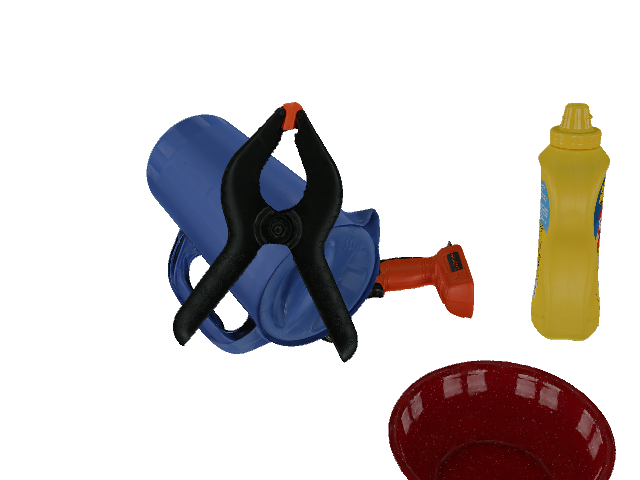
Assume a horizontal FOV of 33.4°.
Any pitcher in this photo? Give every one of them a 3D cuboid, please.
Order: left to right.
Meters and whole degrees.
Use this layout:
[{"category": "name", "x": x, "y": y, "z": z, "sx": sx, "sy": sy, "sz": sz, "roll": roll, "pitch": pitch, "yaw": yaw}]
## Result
[{"category": "pitcher", "x": -0.072, "y": -0.013, "z": 1.013, "sx": 0.148, "sy": 0.145, "sz": 0.243, "roll": -11, "pitch": 39, "yaw": -37}]

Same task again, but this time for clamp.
[{"category": "clamp", "x": -0.038, "y": -0.003, "z": 0.693, "sx": 0.120, "sy": 0.171, "sz": 0.039, "roll": -3, "pitch": 3, "yaw": -9}]

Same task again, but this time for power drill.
[{"category": "power drill", "x": 0.079, "y": 0.057, "z": 1.228, "sx": 0.187, "sy": 0.057, "sz": 0.184, "roll": -1, "pitch": 28, "yaw": -1}]

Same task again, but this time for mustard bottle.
[{"category": "mustard bottle", "x": 0.210, "y": -0.019, "z": 0.895, "sx": 0.058, "sy": 0.192, "sz": 0.096, "roll": 3, "pitch": 19, "yaw": 13}]

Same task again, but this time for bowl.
[{"category": "bowl", "x": 0.130, "y": 0.160, "z": 0.781, "sx": 0.162, "sy": 0.055, "sz": 0.162, "roll": -1, "pitch": 35, "yaw": 0}]
